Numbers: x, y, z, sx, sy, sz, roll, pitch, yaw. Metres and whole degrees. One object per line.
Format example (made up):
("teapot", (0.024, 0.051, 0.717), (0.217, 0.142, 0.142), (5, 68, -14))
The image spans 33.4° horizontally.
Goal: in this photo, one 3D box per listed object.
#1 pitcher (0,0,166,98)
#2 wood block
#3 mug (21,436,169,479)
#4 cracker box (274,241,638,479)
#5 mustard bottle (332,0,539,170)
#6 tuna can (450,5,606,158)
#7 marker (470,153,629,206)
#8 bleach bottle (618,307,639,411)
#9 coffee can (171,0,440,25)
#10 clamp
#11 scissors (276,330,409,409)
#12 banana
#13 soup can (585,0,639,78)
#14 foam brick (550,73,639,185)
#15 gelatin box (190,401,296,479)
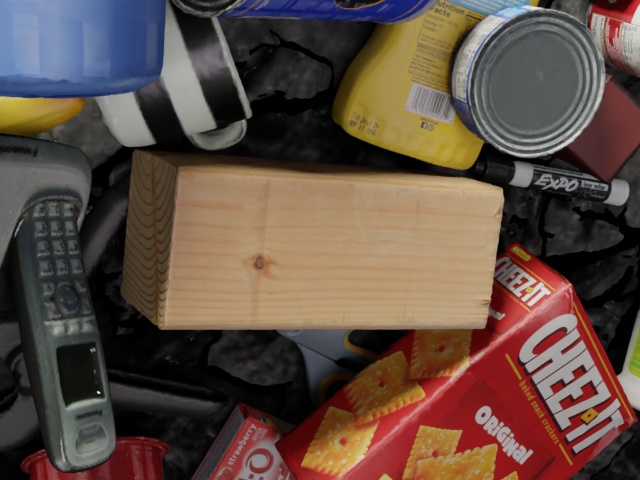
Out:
("pitcher", (-0.113, -0.189, 0.472), (0.144, 0.149, 0.243), (-9, 109, -35))
("wood block", (-0.004, 0.001, 0.639), (0.205, 0.090, 0.091), (3, 99, -26))
("mug", (-0.141, 0.179, 0.671), (0.093, 0.081, 0.117), (4, 153, -31))
("cracker box", (0.100, 0.132, 0.731), (0.213, 0.072, 0.164), (-39, 129, -5))
("mustard bottle", (0.082, -0.145, 0.647), (0.096, 0.058, 0.192), (16, 105, -18))
("tuna can", (0.120, -0.093, 0.624), (0.086, 0.034, 0.086), (-5, 109, -14))
("marker", (0.158, -0.041, 0.734), (0.121, 0.020, 0.020), (8, 107, -21))
("bleach bottle", (0.283, 0.008, 0.761), (0.067, 0.103, 0.251), (1, 104, -33))
("coffee can", (-0.006, -0.166, 0.557), (0.140, 0.103, 0.103), (-10, 115, -44))
("clamp", (-0.174, 0.063, 0.654), (0.209, 0.036, 0.164), (-16, 107, -10))
("scissors", (-0.021, 0.074, 0.721), (0.201, 0.016, 0.096), (15, 104, -22))
("banana", (-0.227, -0.055, 0.573), (0.197, 0.070, 0.037), (-18, 109, -31))
("soup can", (0.223, -0.131, 0.675), (0.068, 0.102, 0.068), (-6, 112, -16))
("foam brick", (0.168, -0.079, 0.691), (0.051, 0.078, 0.053), (36, 95, -24))
("gelatin box", (-0.045, 0.165, 0.739), (0.073, 0.030, 0.089), (28, 99, -25))
